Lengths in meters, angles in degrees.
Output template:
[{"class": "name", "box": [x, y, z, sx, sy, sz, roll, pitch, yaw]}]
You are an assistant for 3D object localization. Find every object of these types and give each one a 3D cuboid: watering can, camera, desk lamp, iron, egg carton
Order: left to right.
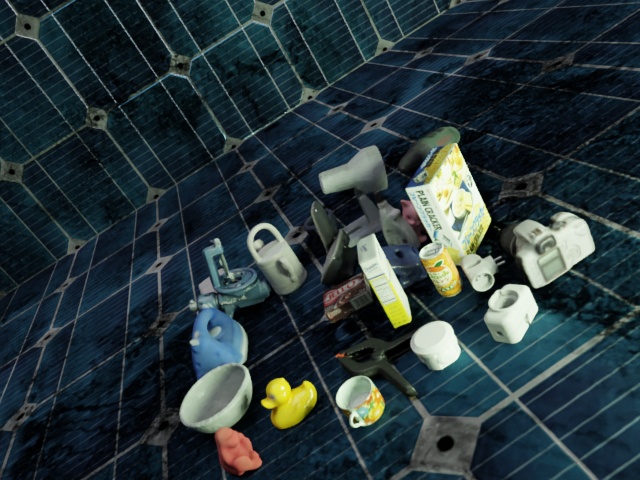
[{"class": "iron", "box": [-0.258, 0.227, 1.385, 0.118, 0.142, 0.258, -28, 25, 9]}, {"class": "egg carton", "box": [-0.289, 0.145, 1.656, 0.107, 0.069, 0.150, -37, 25, -10]}, {"class": "watering can", "box": [-0.127, 0.042, 1.509, 0.172, 0.194, 0.101, -6, 36, 44]}, {"class": "desk lamp", "box": [0.102, -0.119, 1.518, 0.203, 0.214, 0.117, -31, 25, 2]}, {"class": "camera", "box": [0.412, -0.002, 1.083, 0.143, 0.101, 0.136, -33, 25, -2]}]

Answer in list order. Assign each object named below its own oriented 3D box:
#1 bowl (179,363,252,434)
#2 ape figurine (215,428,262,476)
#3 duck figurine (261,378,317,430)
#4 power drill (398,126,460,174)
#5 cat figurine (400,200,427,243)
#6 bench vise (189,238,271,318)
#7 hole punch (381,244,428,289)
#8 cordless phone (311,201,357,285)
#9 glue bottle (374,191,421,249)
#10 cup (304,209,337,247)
[{"class": "bowl", "box": [-0.203, 0.342, 1.193, 0.167, 0.075, 0.167, -26, 26, 14]}, {"class": "ape figurine", "box": [-0.159, 0.381, 1.049, 0.076, 0.092, 0.078, -23, 27, 19]}, {"class": "duck figurine", "box": [-0.064, 0.299, 1.096, 0.104, 0.086, 0.077, -36, 25, -7]}, {"class": "power drill", "box": [0.289, -0.163, 1.391, 0.075, 0.209, 0.230, -5, 37, 45]}, {"class": "cat figurine", "box": [0.218, -0.056, 1.384, 0.127, 0.118, 0.067, -1, 39, 48]}, {"class": "bench vise", "box": [-0.262, 0.115, 1.500, 0.207, 0.220, 0.121, -38, 26, -12]}, {"class": "hole punch", "box": [0.174, 0.049, 1.275, 0.101, 0.091, 0.108, -29, 25, 6]}, {"class": "cordless phone", "box": [0.013, 0.005, 1.427, 0.094, 0.185, 0.147, -22, 27, 21]}, {"class": "glue bottle", "box": [0.171, -0.044, 1.351, 0.077, 0.173, 0.037, -4, 37, 45]}, {"class": "cup", "box": [0.015, -0.019, 1.577, 0.091, 0.095, 0.117, -27, 26, 11]}]
